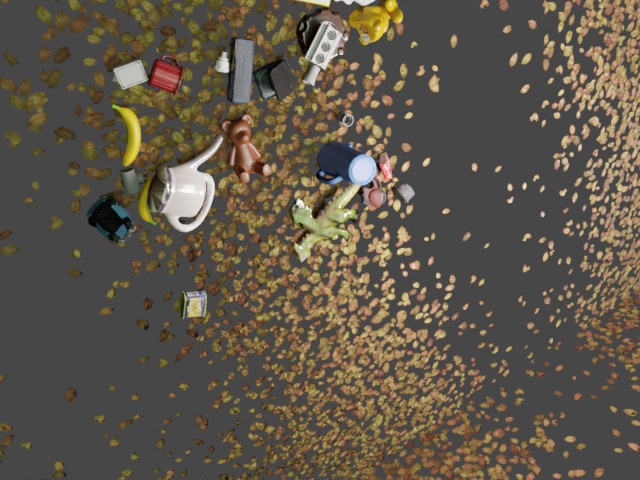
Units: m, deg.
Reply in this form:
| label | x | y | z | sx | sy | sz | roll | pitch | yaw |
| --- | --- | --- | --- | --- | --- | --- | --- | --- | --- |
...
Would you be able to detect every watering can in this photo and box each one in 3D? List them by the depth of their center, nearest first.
| label | x | y | z | sx | sy | sz | roll | pitch | yaw |
| --- | --- | --- | --- | --- | --- | --- | --- | --- | --- |
| watering can | -0.436 | -0.195 | 1.679 | 0.105 | 0.346 | 0.224 | 21 | 10 | 41 |

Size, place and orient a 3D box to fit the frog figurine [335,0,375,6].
| label | x | y | z | sx | sy | sz | roll | pitch | yaw |
| --- | --- | --- | --- | --- | --- | --- | --- | --- | --- |
| frog figurine | 0.116 | -0.829 | 1.691 | 0.159 | 0.125 | 0.135 | -29 | -47 | 11 |

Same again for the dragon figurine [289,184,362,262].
| label | x | y | z | sx | sy | sz | roll | pitch | yaw |
| --- | --- | --- | --- | --- | --- | --- | --- | --- | --- |
| dragon figurine | 0.006 | -0.098 | 1.954 | 0.242 | 0.404 | 0.124 | 10 | 21 | -21 |
